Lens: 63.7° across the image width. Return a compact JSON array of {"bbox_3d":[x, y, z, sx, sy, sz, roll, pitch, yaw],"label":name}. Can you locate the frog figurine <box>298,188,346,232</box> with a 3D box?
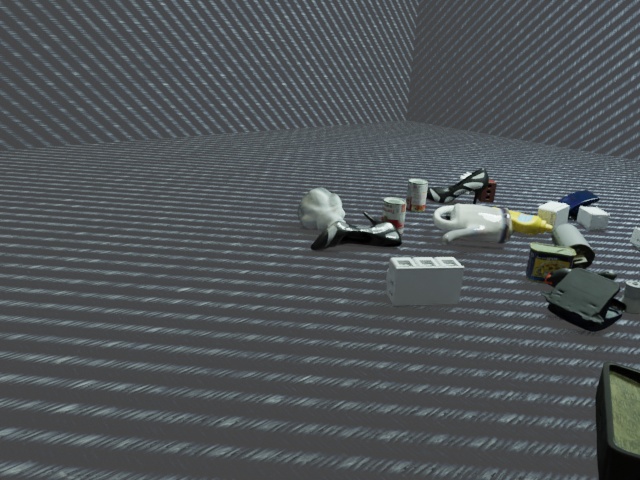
[{"bbox_3d":[0.005,-0.076,1.503,0.137,0.120,0.162,-29,30,5],"label":"frog figurine"}]

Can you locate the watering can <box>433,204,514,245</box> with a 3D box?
[{"bbox_3d":[0.436,-0.036,1.466,0.224,0.102,0.353,7,20,9],"label":"watering can"}]
